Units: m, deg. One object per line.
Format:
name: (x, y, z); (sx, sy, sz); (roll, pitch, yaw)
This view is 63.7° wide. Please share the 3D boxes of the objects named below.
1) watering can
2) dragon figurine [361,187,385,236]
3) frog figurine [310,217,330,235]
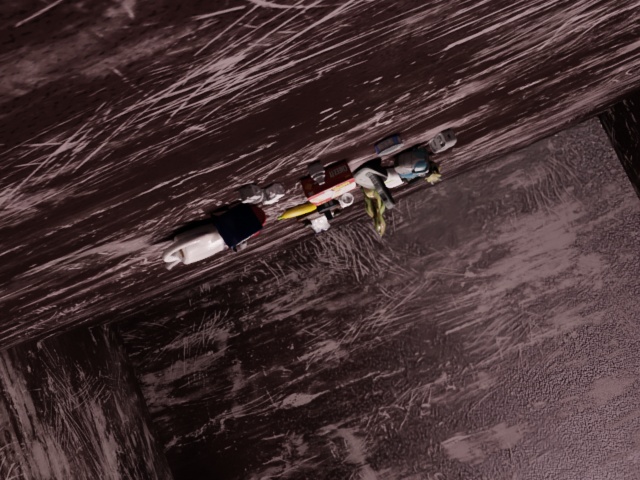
watering can: (-0.417, 0.023, 1.711); (0.226, 0.104, 0.343); (-22, 175, -22)
dragon figurine: (0.247, -0.117, 2.278); (0.122, 0.401, 0.249); (-9, -142, 15)
frog figurine: (0.007, -0.122, 2.423); (0.138, 0.125, 0.156); (-9, 132, -33)
